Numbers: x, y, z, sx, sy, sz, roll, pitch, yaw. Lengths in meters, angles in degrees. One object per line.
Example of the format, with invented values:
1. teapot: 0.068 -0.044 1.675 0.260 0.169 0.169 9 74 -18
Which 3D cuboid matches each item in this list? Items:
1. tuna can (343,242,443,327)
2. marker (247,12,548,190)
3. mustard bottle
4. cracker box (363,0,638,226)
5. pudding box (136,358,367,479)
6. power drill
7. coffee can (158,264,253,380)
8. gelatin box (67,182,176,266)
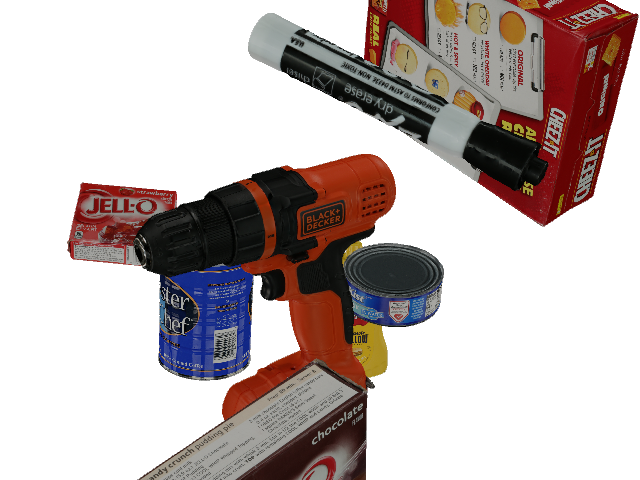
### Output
1. tuna can: 0.062 0.038 0.914 0.086 0.034 0.086 1 30 -1
2. marker: 0.028 -0.051 0.392 0.121 0.020 0.020 29 9 17
3. mustard bottle: 0.045 0.092 1.445 0.096 0.192 0.058 -2 21 -6
4. cracker box: 0.129 -0.137 0.833 0.072 0.164 0.214 -28 49 -31
5. pudding box: -0.028 0.120 0.490 0.039 0.090 0.113 30 47 34
6. power drill: -0.032 0.043 0.714 0.184 0.188 0.057 -16 33 -27
7. coffee can: -0.123 0.065 1.152 0.103 0.140 0.103 3 22 -2
8. gelatin box: -0.177 -0.015 0.962 0.089 0.073 0.030 6 -43 -5
